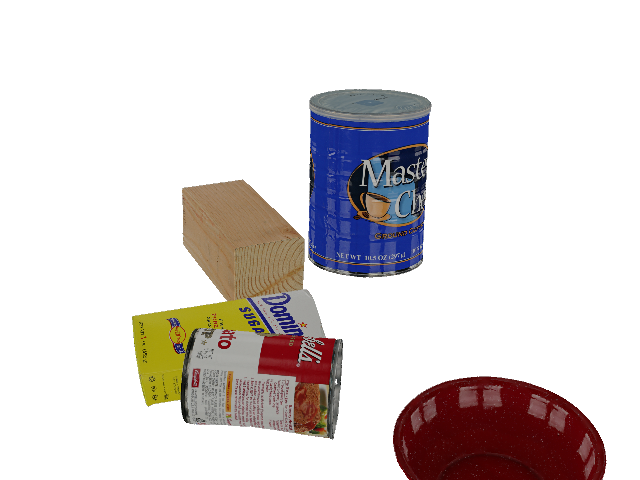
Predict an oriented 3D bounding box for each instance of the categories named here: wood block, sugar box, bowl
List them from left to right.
[{"bbox_3d":[-0.085,0.099,1.010,0.176,0.048,0.093,-11,36,-8],"label":"sugar box"},{"bbox_3d":[-0.102,0.003,1.359,0.090,0.090,0.206,-9,26,-23],"label":"wood block"},{"bbox_3d":[0.136,0.176,0.831,0.162,0.055,0.162,0,32,0],"label":"bowl"}]

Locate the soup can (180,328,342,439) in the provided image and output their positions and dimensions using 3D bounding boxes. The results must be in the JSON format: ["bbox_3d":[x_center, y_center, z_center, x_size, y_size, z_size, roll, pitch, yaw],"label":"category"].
[{"bbox_3d":[-0.038,0.097,0.729,0.102,0.068,0.068,4,0,5],"label":"soup can"}]

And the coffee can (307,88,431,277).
[{"bbox_3d":[0.041,-0.052,0.918,0.103,0.140,0.103,1,19,0],"label":"coffee can"}]
